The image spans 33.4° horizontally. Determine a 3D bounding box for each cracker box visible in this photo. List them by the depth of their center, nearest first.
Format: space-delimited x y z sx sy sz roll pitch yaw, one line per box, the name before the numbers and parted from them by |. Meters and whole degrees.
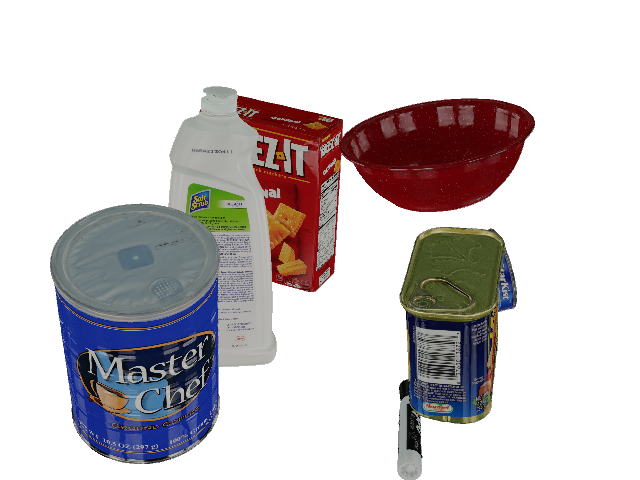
cracker box | -0.064 -0.056 1.303 0.164 0.214 0.072 15 32 20

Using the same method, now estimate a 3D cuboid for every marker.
marker | 0.073 0.150 0.867 0.020 0.020 0.121 0 26 5

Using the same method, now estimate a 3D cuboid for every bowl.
bowl | 0.100 -0.067 0.891 0.162 0.055 0.162 -9 24 4

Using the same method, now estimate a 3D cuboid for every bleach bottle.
bleach bottle | -0.085 -0.011 0.955 0.102 0.251 0.068 0 22 -11

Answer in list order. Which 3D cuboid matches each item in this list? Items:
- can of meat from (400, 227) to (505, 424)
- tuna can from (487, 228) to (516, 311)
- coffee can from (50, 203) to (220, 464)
can of meat | 0.085 0.053 0.673 0.057 0.084 0.102 3 30 13
tuna can | 0.171 0.033 1.096 0.033 0.086 0.086 -15 1 -4
coffee can | -0.117 0.062 0.696 0.103 0.140 0.103 2 41 -2
